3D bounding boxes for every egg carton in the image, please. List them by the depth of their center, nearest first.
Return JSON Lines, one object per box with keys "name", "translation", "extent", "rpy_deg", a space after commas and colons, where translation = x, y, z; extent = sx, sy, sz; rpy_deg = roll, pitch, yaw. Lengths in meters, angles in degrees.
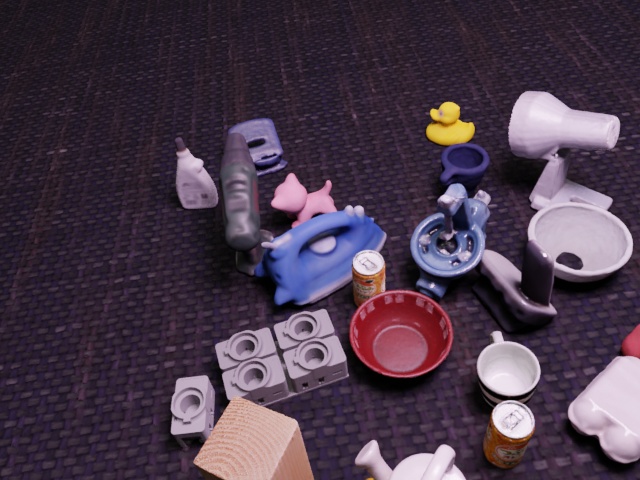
{"name": "egg carton", "translation": [0.425, 0.235, 0.798], "extent": [0.150, 0.069, 0.107], "rpy_deg": [-35, 53, -23]}

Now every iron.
{"name": "iron", "translation": [0.009, 0.004, 1.007], "extent": [0.259, 0.142, 0.118], "rpy_deg": [-28, 51, -18]}

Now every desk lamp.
{"name": "desk lamp", "translation": [0.446, -0.155, 1.050], "extent": [0.202, 0.214, 0.118], "rpy_deg": [29, 57, 29]}

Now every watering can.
{"name": "watering can", "translation": [0.121, 0.308, 0.683], "extent": [0.172, 0.194, 0.101], "rpy_deg": [8, 49, 14]}

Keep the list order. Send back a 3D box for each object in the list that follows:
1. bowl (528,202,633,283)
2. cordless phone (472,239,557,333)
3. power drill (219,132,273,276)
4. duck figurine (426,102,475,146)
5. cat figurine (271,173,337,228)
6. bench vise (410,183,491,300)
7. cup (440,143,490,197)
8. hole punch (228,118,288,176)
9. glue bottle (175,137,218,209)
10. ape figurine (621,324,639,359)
{"name": "bowl", "translation": [0.441, 0.016, 0.991], "extent": [0.167, 0.075, 0.167], "rpy_deg": [-3, 48, 4]}
{"name": "cordless phone", "translation": [0.314, 0.045, 0.905], "extent": [0.094, 0.185, 0.147], "rpy_deg": [-25, 50, -15]}
{"name": "power drill", "translation": [-0.134, -0.048, 1.026], "extent": [0.075, 0.209, 0.229], "rpy_deg": [-9, 48, -1]}
{"name": "duck figurine", "translation": [0.286, -0.259, 1.250], "extent": [0.104, 0.086, 0.077], "rpy_deg": [11, 50, 16]}
{"name": "cat figurine", "translation": [-0.033, -0.079, 1.104], "extent": [0.128, 0.118, 0.067], "rpy_deg": [-16, 48, -8]}
{"name": "bench vise", "translation": [0.221, -0.031, 0.961], "extent": [0.121, 0.220, 0.207], "rpy_deg": [10, 50, 16]}
{"name": "cup", "translation": [0.272, -0.121, 1.121], "extent": [0.091, 0.095, 0.118], "rpy_deg": [33, 59, 31]}
{"name": "hole punch", "translation": [-0.135, -0.200, 1.244], "extent": [0.109, 0.091, 0.101], "rpy_deg": [-18, 48, -9]}
{"name": "glue bottle", "translation": [-0.258, -0.134, 1.142], "extent": [0.078, 0.173, 0.037], "rpy_deg": [-2, 48, 5]}
{"name": "ape figurine", "translation": [0.496, 0.149, 0.851], "extent": [0.076, 0.092, 0.078], "rpy_deg": [5, 49, 12]}
